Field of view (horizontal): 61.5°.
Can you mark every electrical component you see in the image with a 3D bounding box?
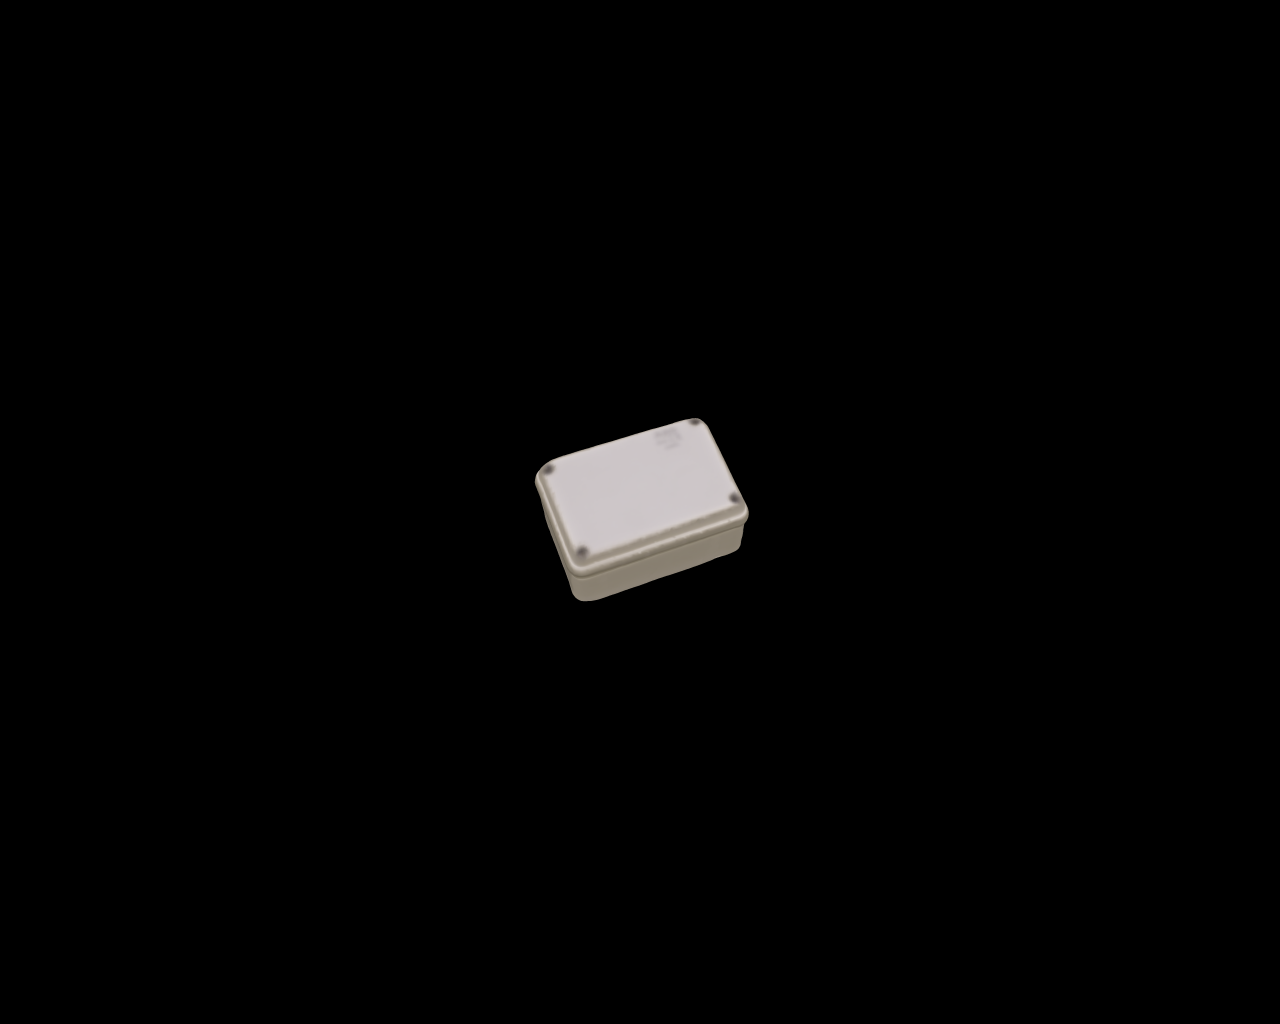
[{"bbox_3d":[0.001,-0.003,0.650,0.113,0.078,0.057,-18,-28,-10],"label":"electrical component"}]
